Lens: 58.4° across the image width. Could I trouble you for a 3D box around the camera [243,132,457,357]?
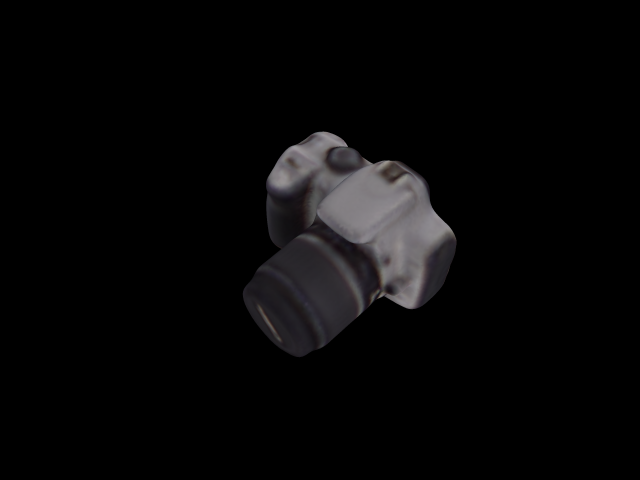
[{"bbox_3d":[0.004,0.001,0.400,0.142,0.101,0.137,39,63,25],"label":"camera"}]
